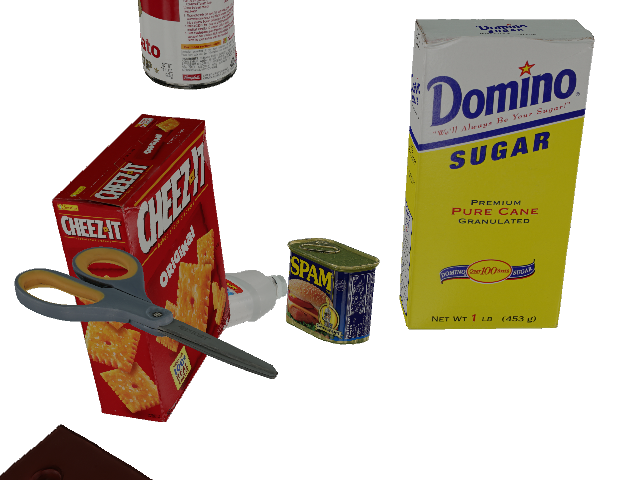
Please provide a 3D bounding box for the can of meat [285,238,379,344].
[{"bbox_3d":[0.009,0.051,1.077,0.057,0.084,0.102,-7,19,-37],"label":"can of meat"}]

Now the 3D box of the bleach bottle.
[{"bbox_3d":[-0.156,0.076,1.294,0.250,0.068,0.103,-12,30,-35],"label":"bleach bottle"}]

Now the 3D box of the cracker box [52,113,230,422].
[{"bbox_3d":[-0.143,0.022,0.922,0.072,0.214,0.164,6,32,16],"label":"cracker box"}]

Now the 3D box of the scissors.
[{"bbox_3d":[-0.108,0.043,0.720,0.202,0.016,0.096,12,30,14],"label":"scissors"}]

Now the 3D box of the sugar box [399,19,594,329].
[{"bbox_3d":[0.096,-0.035,0.607,0.093,0.176,0.048,-1,27,-3],"label":"sugar box"}]

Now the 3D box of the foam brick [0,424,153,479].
[{"bbox_3d":[-0.097,0.126,0.450,0.078,0.051,0.052,22,45,29],"label":"foam brick"}]

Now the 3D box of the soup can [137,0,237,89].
[{"bbox_3d":[-0.089,-0.162,0.721,0.068,0.102,0.068,2,36,-1],"label":"soup can"}]
